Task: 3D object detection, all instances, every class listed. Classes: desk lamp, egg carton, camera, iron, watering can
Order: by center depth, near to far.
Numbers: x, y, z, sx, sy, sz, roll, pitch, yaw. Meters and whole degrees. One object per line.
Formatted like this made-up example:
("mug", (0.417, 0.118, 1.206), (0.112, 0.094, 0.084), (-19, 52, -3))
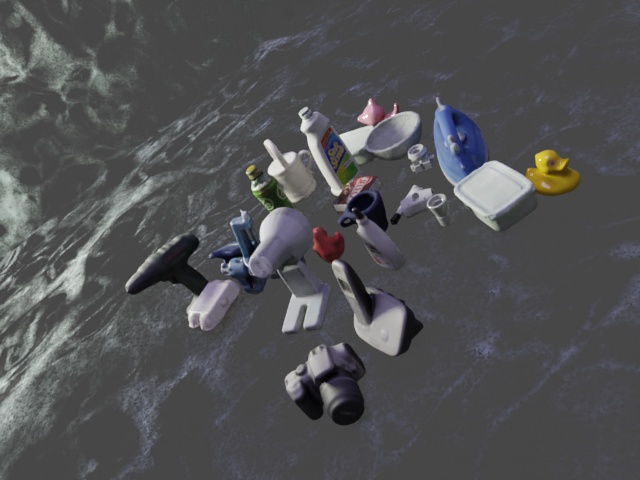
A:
("camera", (0.014, 0.266, 1.027), (0.143, 0.101, 0.136), (-34, 32, 5))
("desk lamp", (-0.066, 0.062, 1.257), (0.117, 0.214, 0.203), (-17, 37, 29))
("iron", (0.314, -0.224, 1.321), (0.118, 0.142, 0.258), (-25, 34, 19))
("egg carton", (-0.263, 0.167, 1.452), (0.107, 0.070, 0.150), (-3, 46, 42))
("watering can", (-0.105, -0.204, 1.652), (0.173, 0.195, 0.100), (-50, 34, -19))

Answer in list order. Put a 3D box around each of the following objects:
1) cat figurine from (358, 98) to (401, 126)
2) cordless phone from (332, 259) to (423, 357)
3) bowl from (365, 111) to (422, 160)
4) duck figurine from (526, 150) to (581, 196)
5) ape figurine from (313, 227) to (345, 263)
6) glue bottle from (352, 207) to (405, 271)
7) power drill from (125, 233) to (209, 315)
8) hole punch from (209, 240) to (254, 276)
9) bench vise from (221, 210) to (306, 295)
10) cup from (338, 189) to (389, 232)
("cat figurine", (0.179, -0.355, 1.639), (0.127, 0.118, 0.067), (-10, 41, 36))
("cordless phone", (0.094, 0.119, 1.056), (0.094, 0.185, 0.147), (-48, 34, -16))
("bowl", (0.208, -0.266, 1.540), (0.167, 0.075, 0.167), (-25, 34, 19))
("duck figurine", (0.452, -0.140, 1.132), (0.104, 0.086, 0.078), (9, 54, 49))
("ape figurine", (0.013, 0.005, 1.368), (0.077, 0.092, 0.076), (-19, 37, 27))
("glue bottle", (0.113, -0.007, 1.210), (0.077, 0.174, 0.037), (14, 58, 51))
("power drill", (-0.372, 0.105, 1.505), (0.075, 0.209, 0.230), (-2, 46, 43))
("hole punch", (-0.235, 0.035, 1.571), (0.108, 0.091, 0.101), (-8, 42, 38))
("bench vise", (-0.168, 0.036, 1.384), (0.207, 0.220, 0.121), (-30, 33, 11))
("cup", (0.108, -0.049, 1.341), (0.118, 0.095, 0.091), (-35, 32, 3))
